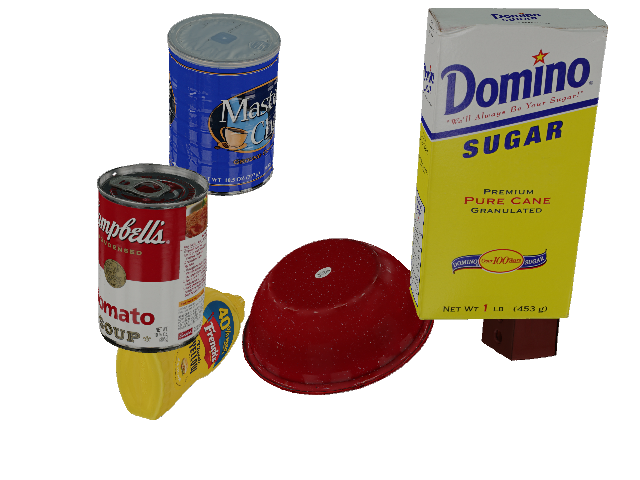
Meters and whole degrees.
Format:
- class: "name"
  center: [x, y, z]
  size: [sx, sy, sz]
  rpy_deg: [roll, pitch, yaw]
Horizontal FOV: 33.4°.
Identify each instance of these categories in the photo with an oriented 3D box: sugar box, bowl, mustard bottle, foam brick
- class: "sugar box"
  center: [0.103, -0.041, 0.606]
  size: [0.093, 0.176, 0.048]
  rpy_deg: [-1, 27, -4]
- class: "bowl"
  center: [0.009, 0.047, 0.857]
  size: [0.162, 0.055, 0.162]
  rpy_deg: [-11, 36, 8]
- class: "mustard bottle"
  center: [-0.134, 0.101, 1.108]
  size: [0.058, 0.096, 0.191]
  rpy_deg: [10, 25, 24]
- class: "foam brick"
  center: [0.186, 0.065, 0.985]
  size: [0.051, 0.078, 0.053]
  rpy_deg: [-6, 19, -24]

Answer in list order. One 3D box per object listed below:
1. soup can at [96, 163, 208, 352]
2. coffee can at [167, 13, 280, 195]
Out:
- class: "soup can"
  center: [-0.106, 0.011, 0.671]
  size: [0.068, 0.102, 0.068]
  rpy_deg: [4, 24, -2]
- class: "coffee can"
  center: [-0.092, -0.128, 1.006]
  size: [0.103, 0.140, 0.103]
  rpy_deg: [3, 36, -3]
